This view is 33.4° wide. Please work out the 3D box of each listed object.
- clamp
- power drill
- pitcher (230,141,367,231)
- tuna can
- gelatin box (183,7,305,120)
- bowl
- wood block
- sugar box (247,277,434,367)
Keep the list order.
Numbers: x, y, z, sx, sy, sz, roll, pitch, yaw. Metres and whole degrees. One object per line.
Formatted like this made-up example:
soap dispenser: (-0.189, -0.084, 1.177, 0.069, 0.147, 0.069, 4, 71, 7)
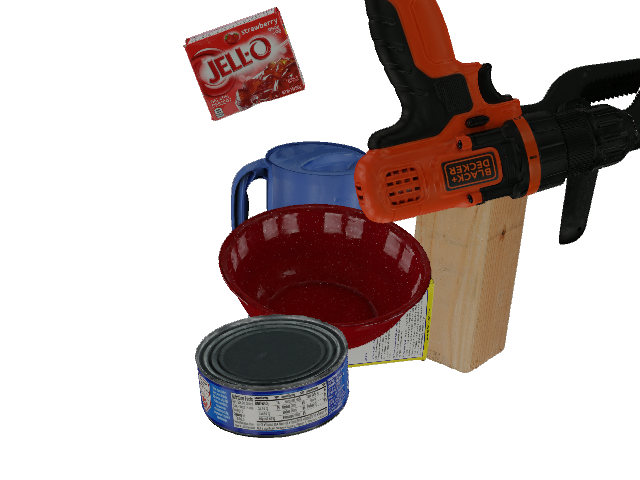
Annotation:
clamp: (0.205, -0.083, 0.839, 0.209, 0.036, 0.165, -26, 51, -19)
power drill: (0.097, -0.115, 0.661, 0.184, 0.187, 0.057, -14, 8, -9)
pitcher: (-0.017, 0.007, 1.307, 0.149, 0.243, 0.144, 16, 24, 28)
tuna can: (-0.026, 0.075, 0.601, 0.086, 0.034, 0.086, -3, 22, 1)
gelatin box: (-0.067, -0.155, 0.940, 0.089, 0.073, 0.030, -18, 22, 5)
bowl: (0.003, 0.036, 0.821, 0.162, 0.055, 0.162, 3, 34, -2)
wood block: (0.159, 0.027, 1.177, 0.090, 0.206, 0.090, 19, 24, 33)
sugar box: (0.018, 0.077, 1.036, 0.176, 0.093, 0.048, -3, 28, -10)
